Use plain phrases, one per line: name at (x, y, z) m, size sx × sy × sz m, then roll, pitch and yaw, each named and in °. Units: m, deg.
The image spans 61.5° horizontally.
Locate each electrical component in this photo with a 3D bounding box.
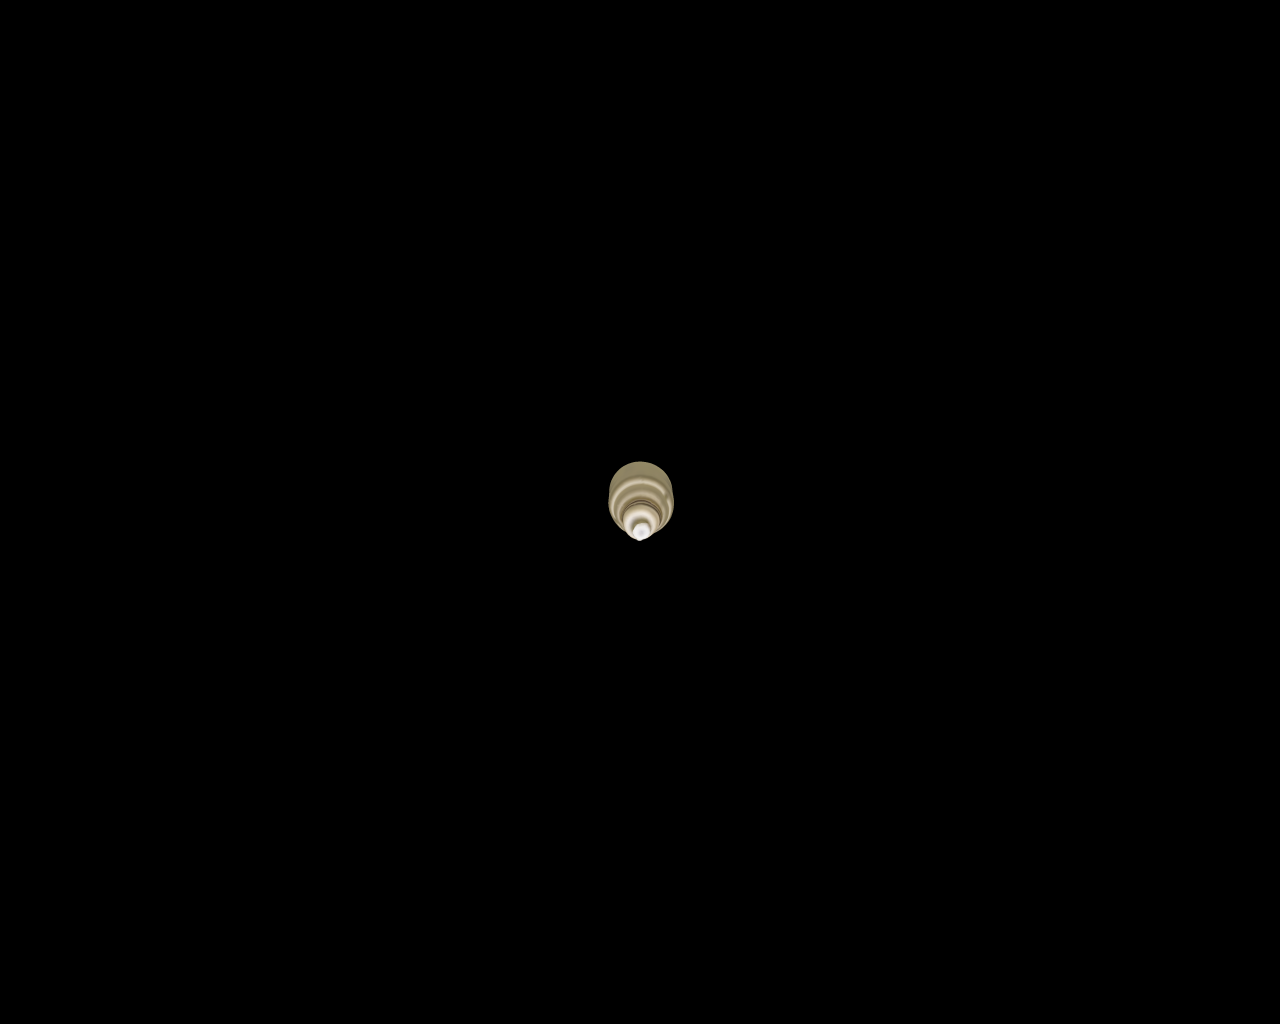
electrical component at (0.001, -0.003, 0.650) m, size 0.040 × 0.040 × 0.078 m, roll 0°, pitch 21°, yaw 0°
